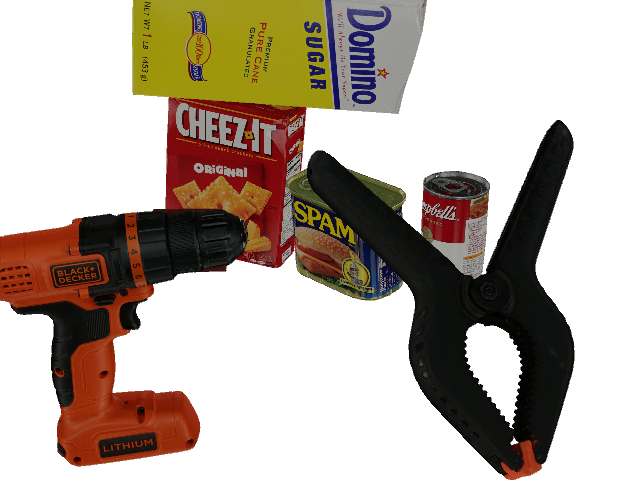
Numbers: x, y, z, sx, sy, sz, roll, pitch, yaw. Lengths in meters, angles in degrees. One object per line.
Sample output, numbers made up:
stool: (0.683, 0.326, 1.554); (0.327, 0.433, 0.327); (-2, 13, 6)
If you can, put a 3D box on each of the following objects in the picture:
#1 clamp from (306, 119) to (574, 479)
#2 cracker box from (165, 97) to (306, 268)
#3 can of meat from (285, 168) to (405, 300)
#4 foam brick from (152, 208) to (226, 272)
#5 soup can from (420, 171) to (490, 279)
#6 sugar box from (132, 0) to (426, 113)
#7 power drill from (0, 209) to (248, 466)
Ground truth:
clamp: (0.079, 0.030, 0.606); (0.164, 0.210, 0.036); (-2, -18, -10)
cracker box: (-0.112, -0.083, 1.361); (0.164, 0.214, 0.072); (14, 29, 15)
can of meat: (0.022, -0.006, 0.884); (0.102, 0.084, 0.057); (24, 40, 38)
foam brick: (-0.137, -0.001, 1.119); (0.078, 0.051, 0.053); (-1, 24, -12)
soup can: (0.137, -0.012, 1.104); (0.068, 0.102, 0.068); (0, 26, 0)
sugar box: (-0.028, -0.130, 0.670); (0.176, 0.048, 0.093); (5, -40, -6)
power drill: (-0.136, 0.068, 0.775); (0.184, 0.188, 0.057); (-7, 25, -3)
